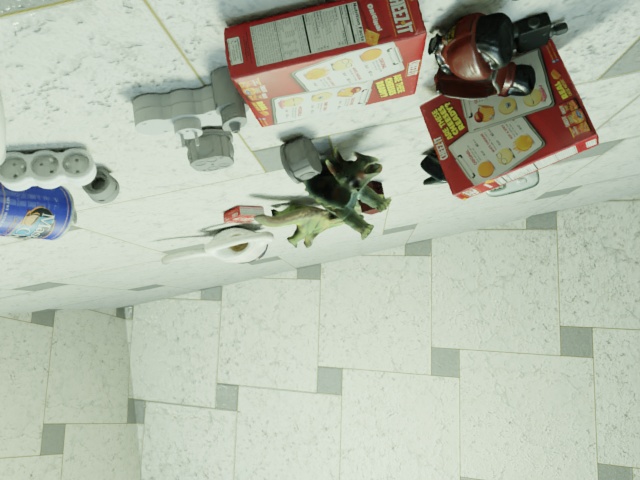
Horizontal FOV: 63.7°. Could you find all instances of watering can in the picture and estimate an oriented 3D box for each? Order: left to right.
[{"bbox_3d":[-0.303,0.027,1.630,0.347,0.105,0.223,-13,171,10],"label":"watering can"}]

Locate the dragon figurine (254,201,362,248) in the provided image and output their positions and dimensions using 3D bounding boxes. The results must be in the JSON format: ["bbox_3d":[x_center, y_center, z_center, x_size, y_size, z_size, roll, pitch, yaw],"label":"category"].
[{"bbox_3d":[0.004,-0.072,1.427,0.241,0.123,0.409,-22,171,16],"label":"dragon figurine"}]
